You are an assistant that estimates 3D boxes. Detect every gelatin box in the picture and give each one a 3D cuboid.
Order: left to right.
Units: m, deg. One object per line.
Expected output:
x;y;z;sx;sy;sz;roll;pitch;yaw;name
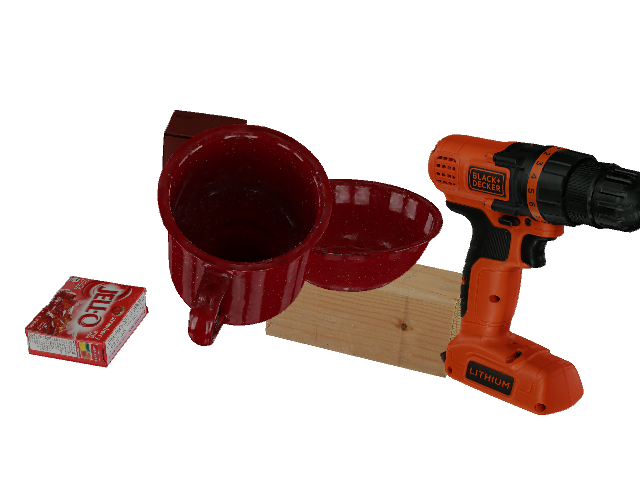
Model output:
-0.199;0.068;0.917;0.073;0.030;0.089;8;32;14;gelatin box

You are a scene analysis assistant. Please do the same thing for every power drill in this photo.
0.152;0.023;0.757;0.057;0.188;0.185;-12;21;-37;power drill

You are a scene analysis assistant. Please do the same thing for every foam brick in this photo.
-0.116;-0.094;1.077;0.078;0.051;0.053;8;34;1;foam brick

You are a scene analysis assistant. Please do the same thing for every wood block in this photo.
0.053;0.072;1.173;0.206;0.091;0.090;12;22;17;wood block

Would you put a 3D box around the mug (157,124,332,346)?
-0.047;0.006;0.592;0.093;0.117;0.081;15;-31;2;mug

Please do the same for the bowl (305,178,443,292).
0.024;0.000;0.930;0.162;0.055;0.162;1;24;-1;bowl
